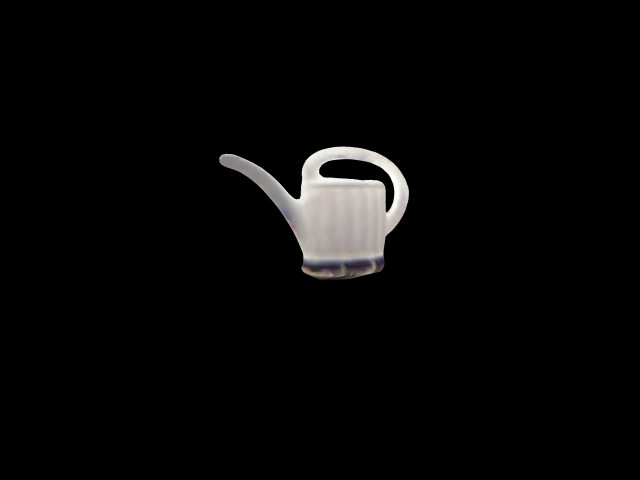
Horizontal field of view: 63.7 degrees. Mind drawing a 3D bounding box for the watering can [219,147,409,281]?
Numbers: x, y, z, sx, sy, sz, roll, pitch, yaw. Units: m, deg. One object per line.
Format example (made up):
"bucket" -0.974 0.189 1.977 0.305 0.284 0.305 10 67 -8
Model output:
"watering can" 0.003 -0.043 0.850 0.348 0.224 0.104 -2 4 -28
